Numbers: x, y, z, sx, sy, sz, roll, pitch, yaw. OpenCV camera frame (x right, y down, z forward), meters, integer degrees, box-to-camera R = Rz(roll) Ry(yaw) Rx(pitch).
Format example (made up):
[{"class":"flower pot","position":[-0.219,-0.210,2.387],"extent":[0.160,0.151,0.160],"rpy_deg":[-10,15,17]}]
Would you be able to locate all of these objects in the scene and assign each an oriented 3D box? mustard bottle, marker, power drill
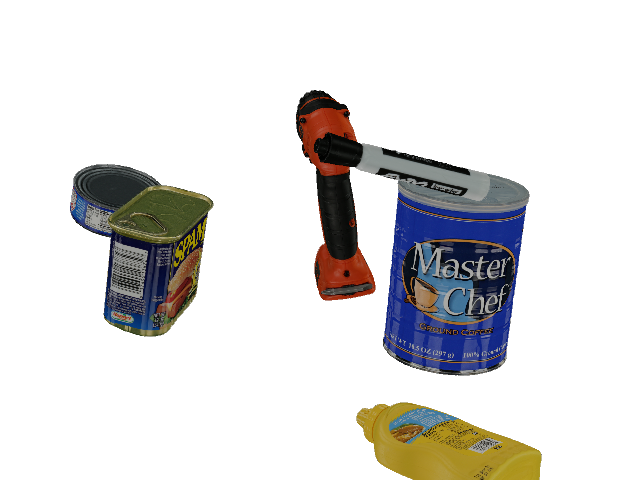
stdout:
[{"class":"mustard bottle","position":[0.110,0.200,1.032],"extent":[0.096,0.058,0.192],"rpy_deg":[-17,24,-42]},{"class":"marker","position":[0.052,-0.046,0.672],"extent":[0.121,0.020,0.020],"rpy_deg":[12,-5,-23]},{"class":"power drill","position":[0.010,-0.048,1.063],"extent":[0.057,0.187,0.184],"rpy_deg":[-9,21,-1]}]

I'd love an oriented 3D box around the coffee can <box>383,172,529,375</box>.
[{"class":"coffee can","position":[0.107,0.023,0.855],"extent":[0.103,0.140,0.103],"rpy_deg":[4,18,-1]}]

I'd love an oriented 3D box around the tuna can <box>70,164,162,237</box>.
[{"class":"tuna can","position":[-0.191,-0.037,1.004],"extent":[0.086,0.034,0.086],"rpy_deg":[12,29,-7]}]

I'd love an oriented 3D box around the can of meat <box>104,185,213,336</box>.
[{"class":"can of meat","position":[-0.125,0.015,0.817],"extent":[0.057,0.084,0.102],"rpy_deg":[14,22,9]}]
